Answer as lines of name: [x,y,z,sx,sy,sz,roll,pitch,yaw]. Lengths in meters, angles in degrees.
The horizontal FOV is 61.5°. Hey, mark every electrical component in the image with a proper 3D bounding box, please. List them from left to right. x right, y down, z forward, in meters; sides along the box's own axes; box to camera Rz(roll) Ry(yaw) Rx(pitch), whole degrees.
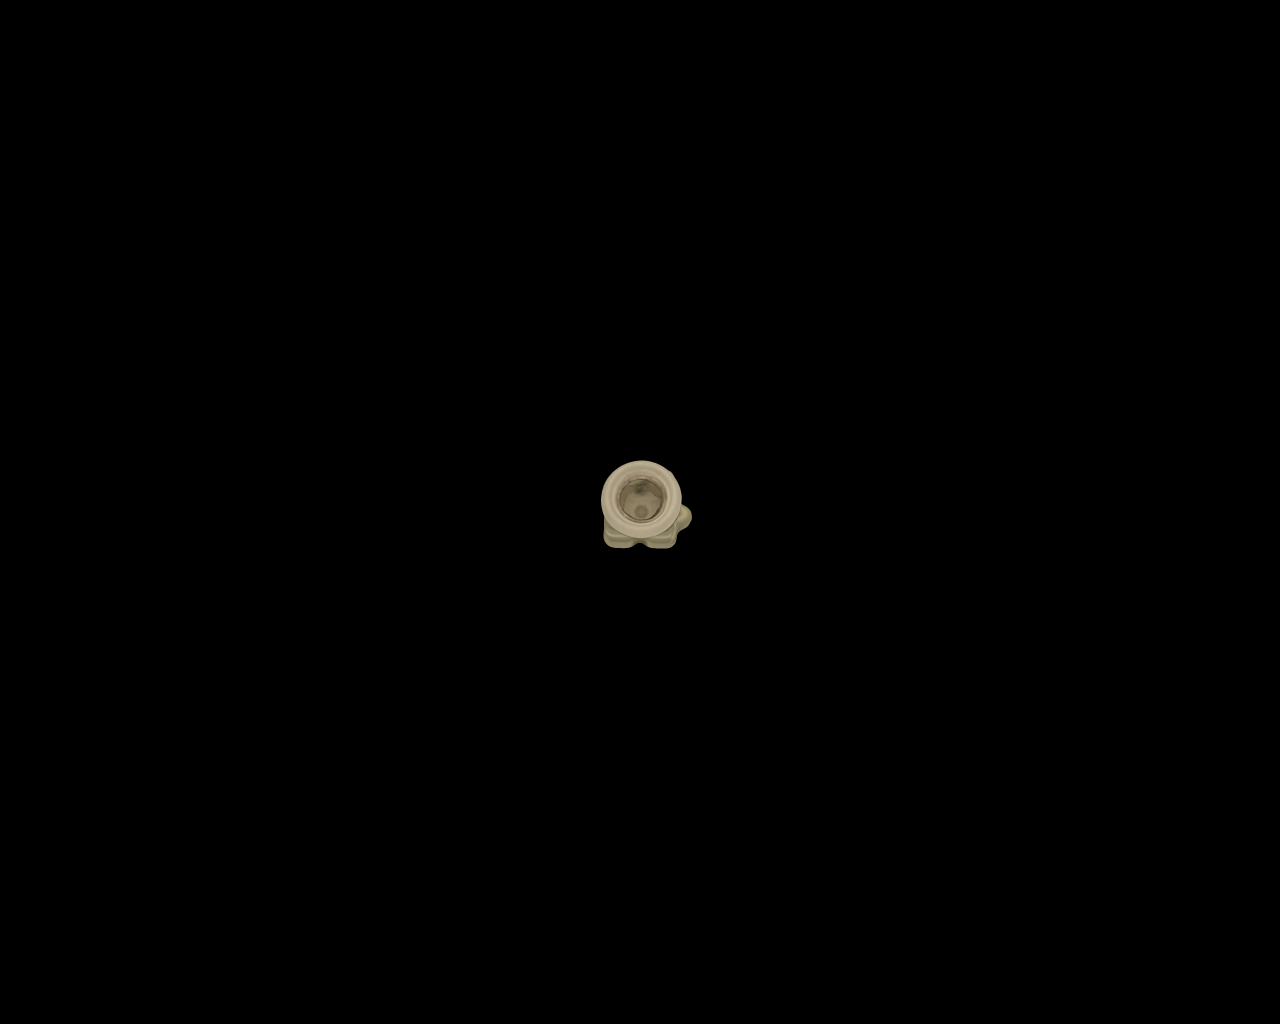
electrical component: [0.001,-0.003,0.650,0.066,0.048,0.055,0,-17,0]
